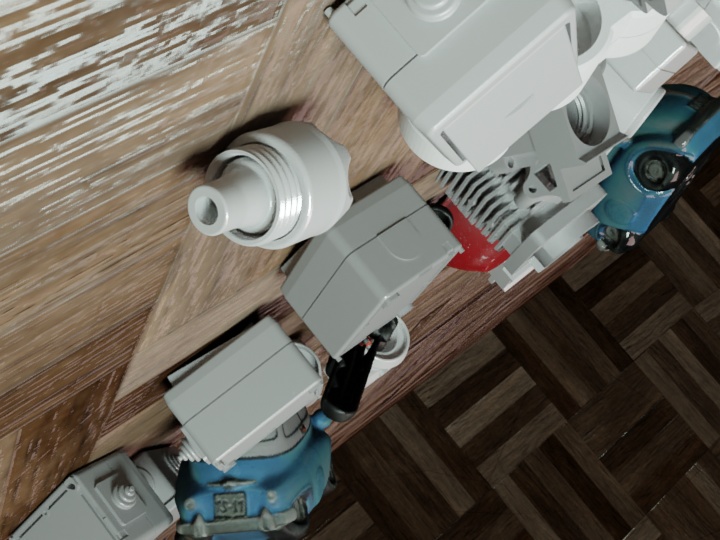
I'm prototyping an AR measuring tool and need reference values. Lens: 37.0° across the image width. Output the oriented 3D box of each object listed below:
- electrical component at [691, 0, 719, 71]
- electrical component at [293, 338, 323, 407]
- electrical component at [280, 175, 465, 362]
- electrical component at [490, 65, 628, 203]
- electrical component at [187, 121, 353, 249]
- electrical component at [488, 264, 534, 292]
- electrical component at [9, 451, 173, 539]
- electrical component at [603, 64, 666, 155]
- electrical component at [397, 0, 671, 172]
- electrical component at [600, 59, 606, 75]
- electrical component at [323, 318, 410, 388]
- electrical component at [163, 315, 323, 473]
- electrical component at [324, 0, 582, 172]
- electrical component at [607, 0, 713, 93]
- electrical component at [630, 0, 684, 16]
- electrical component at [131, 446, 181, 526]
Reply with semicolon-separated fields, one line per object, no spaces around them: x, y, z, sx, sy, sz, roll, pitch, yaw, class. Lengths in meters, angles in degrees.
0.247;-0.184;0.674;0.096;0.061;0.061;-38;171;-6;electrical component
-0.065;0.094;0.836;0.079;0.044;0.077;-38;170;-8;electrical component
0.000;0.000;0.587;0.062;0.061;0.096;-33;169;-33;electrical component
0.096;-0.078;0.558;0.042;0.081;0.064;-30;-164;-39;electrical component
-0.034;-0.028;0.379;0.043;0.043;0.062;-46;168;36;electrical component
0.168;-0.044;1.032;0.121;0.063;0.078;-38;171;-11;electrical component
-0.171;0.166;0.712;0.096;0.061;0.061;-44;170;26;electrical component
0.169;-0.123;0.731;0.099;0.064;0.099;-52;174;-8;electrical component
0.075;-0.092;0.466;0.138;0.052;0.073;-38;171;-13;electrical component
0.117;-0.115;0.581;0.035;0.035;0.061;-36;168;-22;electrical component
0.010;0.069;0.973;0.078;0.058;0.057;-33;172;-35;electrical component
-0.077;0.078;0.657;0.096;0.061;0.061;-37;170;-11;electrical component
0.036;-0.076;0.364;0.062;0.061;0.096;-41;171;8;electrical component
0.181;-0.147;0.634;0.077;0.047;0.066;-43;170;22;electrical component
0.115;-0.136;0.392;0.057;0.058;0.078;-42;157;7;electrical component
-0.170;0.179;0.819;0.100;0.048;0.100;-40;171;1;electrical component
